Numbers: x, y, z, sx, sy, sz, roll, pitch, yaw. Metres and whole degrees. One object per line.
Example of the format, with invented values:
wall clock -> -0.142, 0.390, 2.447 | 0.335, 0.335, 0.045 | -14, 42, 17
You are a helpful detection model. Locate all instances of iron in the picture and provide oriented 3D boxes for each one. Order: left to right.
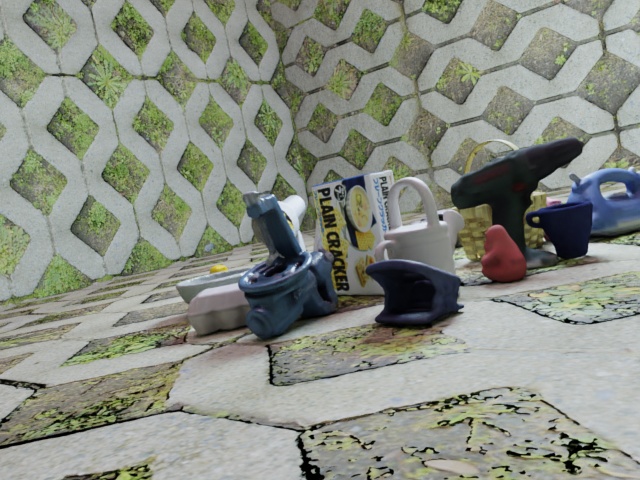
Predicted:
iron -> 0.621, -0.089, 1.199 | 0.259, 0.141, 0.118 | -13, 4, -21

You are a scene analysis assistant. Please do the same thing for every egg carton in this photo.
egg carton -> -0.152, 0.115, 0.997 | 0.150, 0.069, 0.107 | -11, 4, -2

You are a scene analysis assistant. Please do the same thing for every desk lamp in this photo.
desk lamp -> -0.079, -0.009, 1.516 | 0.117, 0.213, 0.204 | -9, 4, 25

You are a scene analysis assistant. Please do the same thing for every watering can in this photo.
watering can -> 0.155, -0.002, 0.896 | 0.100, 0.194, 0.173 | -8, 5, 35

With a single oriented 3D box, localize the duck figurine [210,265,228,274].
duck figurine -> -0.222, 0.099, 1.311 | 0.104, 0.086, 0.078 | -9, 5, 30

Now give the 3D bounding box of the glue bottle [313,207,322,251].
glue bottle -> 0.012, 0.005, 1.355 | 0.078, 0.173, 0.037 | -12, 4, -11

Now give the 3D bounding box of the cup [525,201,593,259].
cup -> 0.426, -0.014, 1.015 | 0.117, 0.095, 0.092 | -7, 6, 44

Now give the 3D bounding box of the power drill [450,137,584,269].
power drill -> 0.352, -0.056, 1.003 | 0.229, 0.208, 0.076 | -9, 5, 26

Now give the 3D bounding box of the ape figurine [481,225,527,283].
ape figurine -> 0.291, 0.021, 0.924 | 0.078, 0.092, 0.076 | -13, 4, -20

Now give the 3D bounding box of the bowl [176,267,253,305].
bowl -> -0.211, 0.111, 1.198 | 0.167, 0.075, 0.167 | -11, 4, 1

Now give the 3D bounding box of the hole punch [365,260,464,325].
hole punch -> 0.128, 0.063, 0.784 | 0.101, 0.091, 0.108 | -15, 5, -41

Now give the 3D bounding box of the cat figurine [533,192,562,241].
cat figurine -> 0.475, -0.053, 1.263 | 0.067, 0.118, 0.127 | -12, 4, -15

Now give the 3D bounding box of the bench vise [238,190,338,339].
bench vise -> -0.061, 0.026, 0.909 | 0.121, 0.220, 0.208 | -10, 4, 18

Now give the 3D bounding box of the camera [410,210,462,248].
camera -> 0.288, -0.019, 1.446 | 0.142, 0.101, 0.137 | -10, 4, 22
